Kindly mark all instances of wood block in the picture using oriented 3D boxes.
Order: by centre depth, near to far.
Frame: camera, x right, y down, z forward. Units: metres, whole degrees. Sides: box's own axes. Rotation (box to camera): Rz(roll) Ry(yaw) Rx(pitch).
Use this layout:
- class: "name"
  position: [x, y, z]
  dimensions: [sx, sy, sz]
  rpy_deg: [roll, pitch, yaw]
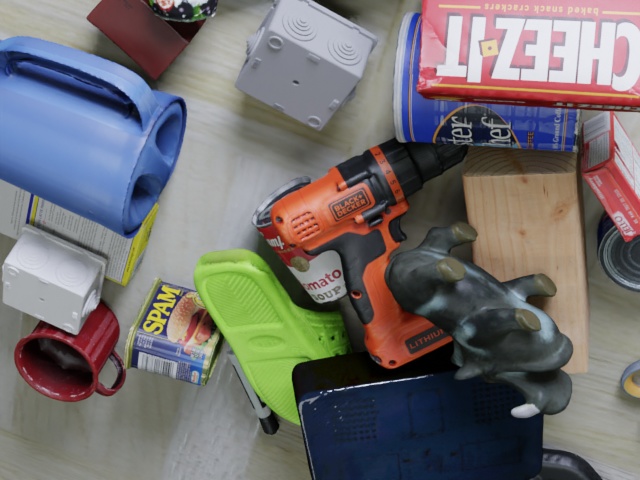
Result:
- class: "wood block"
  position: [0.182, 0.008, 0.918]
  dimensions: [0.090, 0.090, 0.206]
  rpy_deg: [-1, 124, 17]

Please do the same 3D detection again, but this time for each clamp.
- class: "clamp"
  position: [0.214, 0.235, 1.104]
  dimensions: [0.210, 0.036, 0.165]
  rpy_deg: [18, 128, 8]

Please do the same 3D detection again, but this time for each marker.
- class: "marker"
  position: [-0.071, 0.164, 1.149]
  dimensions: [0.020, 0.020, 0.121]
  rpy_deg: [-8, 122, 21]

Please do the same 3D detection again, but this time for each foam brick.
- class: "foam brick"
  position: [-0.145, -0.187, 0.901]
  dimensions: [0.078, 0.051, 0.053]
  rpy_deg: [43, 124, -15]

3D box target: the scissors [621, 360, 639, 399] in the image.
- class: "scissors"
  position: [0.362, 0.112, 0.986]
  dimensions: [0.096, 0.016, 0.202]
  rpy_deg: [33, 127, -7]

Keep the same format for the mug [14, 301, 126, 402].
- class: "mug"
  position: [-0.254, 0.118, 1.131]
  dimensions: [0.117, 0.081, 0.093]
  rpy_deg: [40, 126, -13]

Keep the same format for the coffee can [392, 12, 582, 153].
- class: "coffee can"
  position: [0.134, -0.123, 0.831]
  dimensions: [0.140, 0.102, 0.103]
  rpy_deg: [5, 126, 13]

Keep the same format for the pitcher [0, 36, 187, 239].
- class: "pitcher"
  position: [-0.248, -0.110, 0.938]
  dimensions: [0.243, 0.145, 0.149]
  rpy_deg: [21, 102, 4]

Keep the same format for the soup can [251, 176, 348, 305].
- class: "soup can"
  position: [-0.006, 0.001, 0.984]
  dimensions: [0.069, 0.068, 0.102]
  rpy_deg: [-24, 116, 29]

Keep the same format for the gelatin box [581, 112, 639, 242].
- class: "gelatin box"
  position: [0.239, -0.052, 0.858]
  dimensions: [0.030, 0.089, 0.073]
  rpy_deg: [-27, 114, 28]

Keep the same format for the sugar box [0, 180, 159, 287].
- class: "sugar box"
  position: [-0.254, -0.029, 1.050]
  dimensions: [0.176, 0.048, 0.093]
  rpy_deg: [26, 132, 1]

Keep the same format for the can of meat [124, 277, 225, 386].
- class: "can of meat"
  position: [-0.139, 0.093, 1.068]
  dimensions: [0.084, 0.102, 0.057]
  rpy_deg: [15, 129, 2]

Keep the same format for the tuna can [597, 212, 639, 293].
- class: "tuna can"
  position: [0.283, 0.004, 0.921]
  dimensions: [0.086, 0.033, 0.086]
  rpy_deg: [8, 127, 11]

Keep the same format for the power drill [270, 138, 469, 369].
- class: "power drill"
  position: [0.072, 0.006, 0.934]
  dimensions: [0.184, 0.057, 0.187]
  rpy_deg: [-26, 110, 2]

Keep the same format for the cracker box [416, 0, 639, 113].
- class: "cracker box"
  position: [0.156, -0.200, 0.732]
  dimensions: [0.164, 0.072, 0.214]
  rpy_deg: [5, 95, 13]
